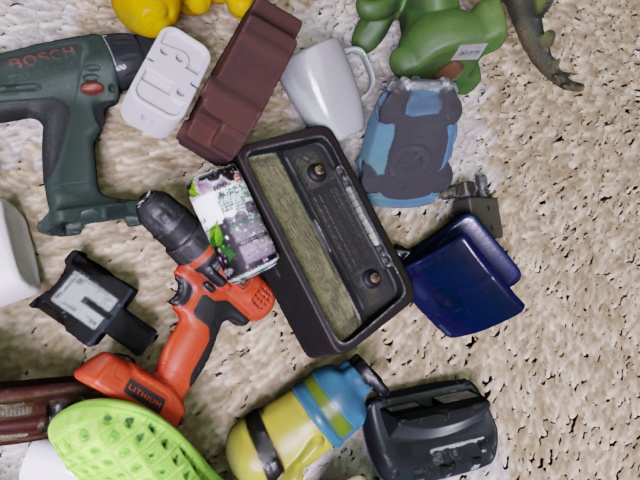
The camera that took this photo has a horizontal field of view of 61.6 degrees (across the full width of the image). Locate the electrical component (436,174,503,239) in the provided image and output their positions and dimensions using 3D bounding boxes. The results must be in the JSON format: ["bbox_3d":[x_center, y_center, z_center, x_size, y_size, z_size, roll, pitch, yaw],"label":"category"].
[{"bbox_3d":[0.183,-0.027,0.661,0.078,0.045,0.102,-11,88,-42],"label":"electrical component"}]

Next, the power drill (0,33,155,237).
[{"bbox_3d":[-0.230,-0.114,0.559,0.232,0.086,0.207,-13,90,-24],"label":"power drill"}]

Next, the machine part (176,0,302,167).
[{"bbox_3d":[-0.086,-0.159,0.548,0.056,0.179,0.179,28,78,-19],"label":"machine part"}]

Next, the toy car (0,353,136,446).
[{"bbox_3d":[-0.253,0.154,0.485,0.202,0.053,0.089,10,95,-51],"label":"toy car"}]

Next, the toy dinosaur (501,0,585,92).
[{"bbox_3d":[0.231,-0.373,0.635,0.105,0.198,0.471,-7,83,-10],"label":"toy dinosaur"}]

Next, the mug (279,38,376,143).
[{"bbox_3d":[0.016,-0.171,0.627,0.109,0.081,0.107,-28,101,-21],"label":"mug"}]

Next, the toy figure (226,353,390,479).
[{"bbox_3d":[-0.015,0.190,0.569,0.180,0.082,0.089,-41,74,-7],"label":"toy figure"}]

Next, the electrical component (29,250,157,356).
[{"bbox_3d":[-0.223,0.071,0.554,0.119,0.048,0.075,33,78,-7],"label":"electrical component"}]

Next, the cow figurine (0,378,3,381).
[{"bbox_3d":[-0.392,0.150,0.467,0.195,0.086,0.127,-17,121,-13],"label":"cow figurine"}]

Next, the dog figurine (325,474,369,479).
[{"bbox_3d":[0.080,0.328,0.547,0.190,0.121,0.172,15,114,-14],"label":"dog figurine"}]

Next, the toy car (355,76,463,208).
[{"bbox_3d":[0.094,-0.121,0.616,0.109,0.161,0.103,-4,39,-9],"label":"toy car"}]

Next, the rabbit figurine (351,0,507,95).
[{"bbox_3d":[0.117,-0.265,0.657,0.159,0.121,0.170,-13,68,-7],"label":"rabbit figurine"}]

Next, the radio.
[{"bbox_3d":[-0.001,-0.002,0.582,0.131,0.073,0.229,-26,89,-34],"label":"radio"}]

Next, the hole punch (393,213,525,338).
[{"bbox_3d":[0.154,0.047,0.601,0.116,0.092,0.142,-40,98,22],"label":"hole punch"}]

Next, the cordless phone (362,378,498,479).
[{"bbox_3d":[0.129,0.259,0.602,0.147,0.089,0.184,-7,96,-14],"label":"cordless phone"}]

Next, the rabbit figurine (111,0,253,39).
[{"bbox_3d":[-0.160,-0.283,0.564,0.162,0.121,0.173,24,62,9],"label":"rabbit figurine"}]
